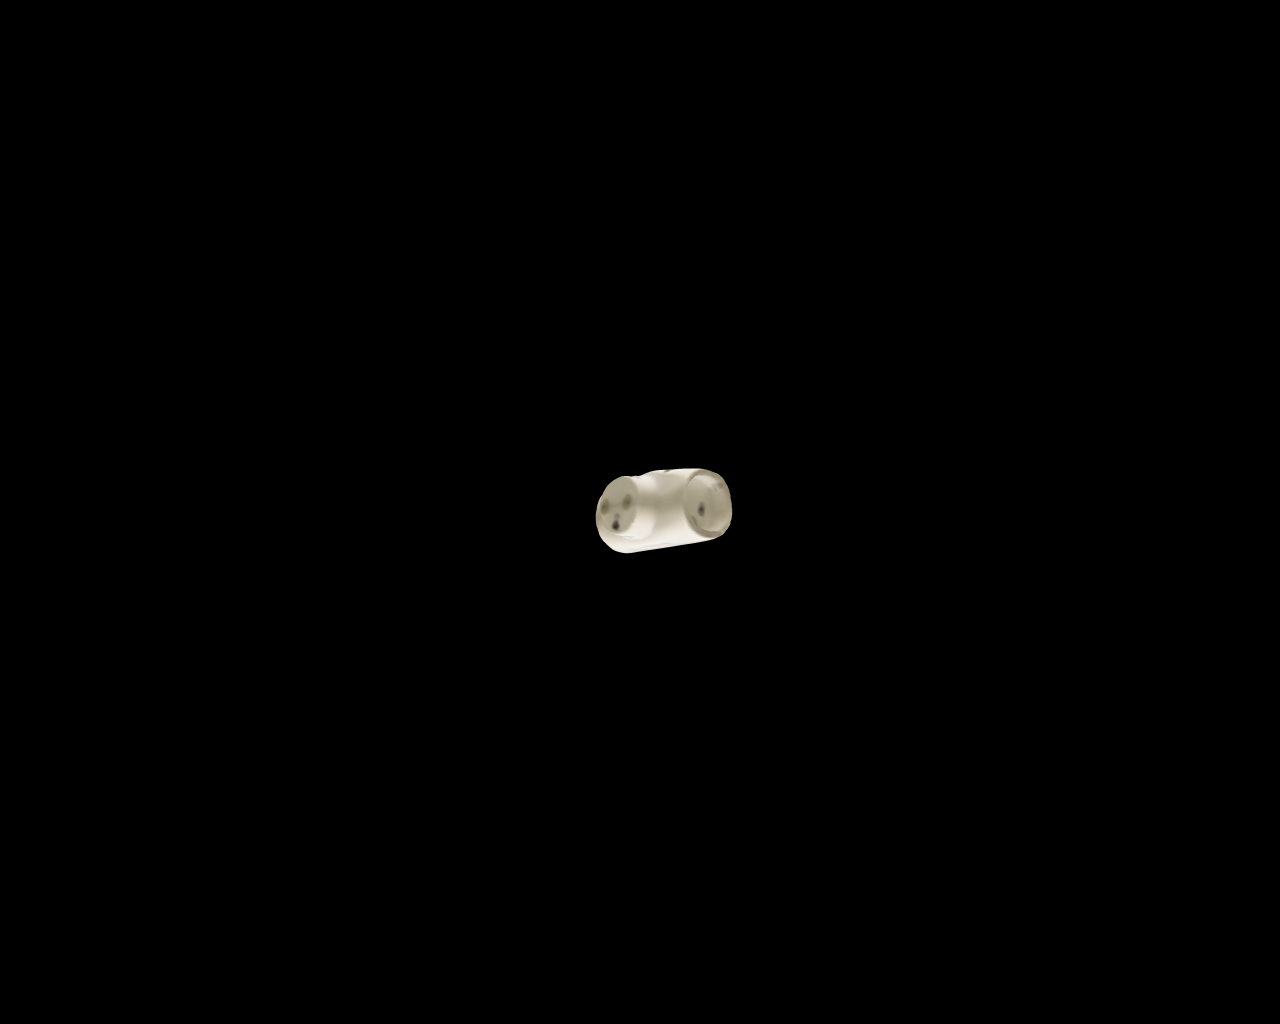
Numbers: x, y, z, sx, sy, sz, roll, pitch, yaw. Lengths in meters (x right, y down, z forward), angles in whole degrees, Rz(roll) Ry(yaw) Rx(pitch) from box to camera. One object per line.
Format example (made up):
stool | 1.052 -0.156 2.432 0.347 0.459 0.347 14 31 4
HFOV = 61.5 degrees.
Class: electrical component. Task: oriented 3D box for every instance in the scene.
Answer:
electrical component | 0.001 -0.003 0.650 0.079 0.043 0.077 10 -14 -42
